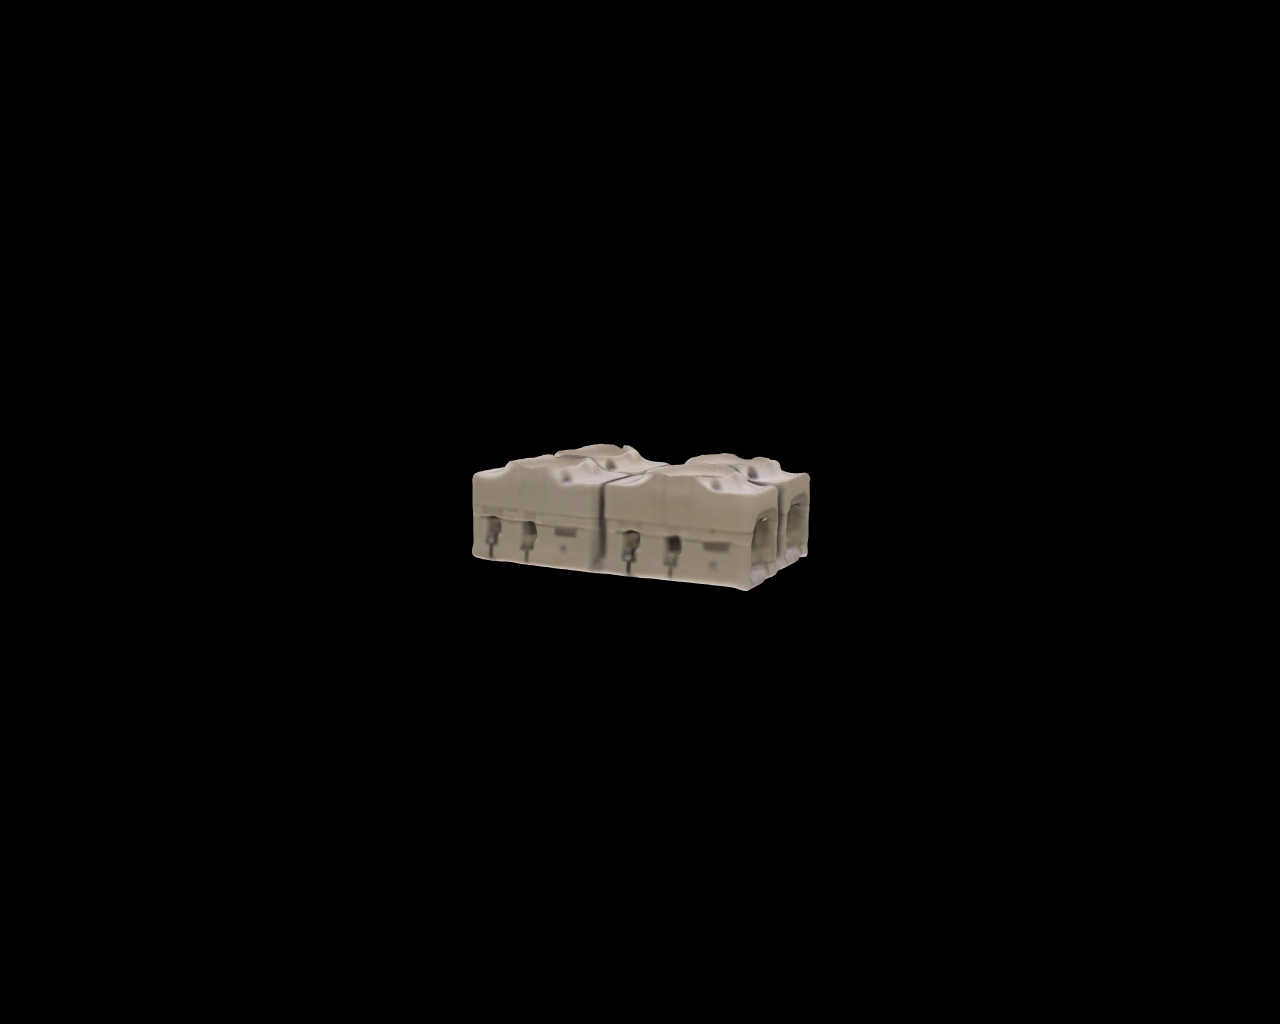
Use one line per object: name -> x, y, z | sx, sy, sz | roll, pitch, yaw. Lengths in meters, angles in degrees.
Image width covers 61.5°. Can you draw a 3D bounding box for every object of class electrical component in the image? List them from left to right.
electrical component -> 0.001, -0.003, 0.650 | 0.186, 0.060, 0.105 | 6, 12, 28
